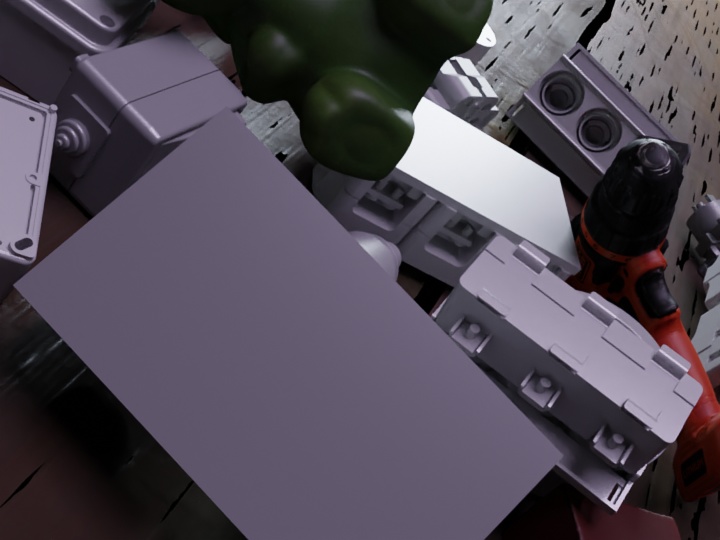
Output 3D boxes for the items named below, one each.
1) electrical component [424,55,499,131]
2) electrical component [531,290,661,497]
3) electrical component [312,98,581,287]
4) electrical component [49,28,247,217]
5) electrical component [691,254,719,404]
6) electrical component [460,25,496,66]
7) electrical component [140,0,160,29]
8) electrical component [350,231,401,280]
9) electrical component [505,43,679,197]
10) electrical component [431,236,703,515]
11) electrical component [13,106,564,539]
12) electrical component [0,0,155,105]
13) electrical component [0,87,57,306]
[{"bbox_3d":[0.055,-0.126,0.752,0.078,0.058,0.057,-9,62,-50],"label":"electrical component"},{"bbox_3d":[0.108,0.071,0.580,0.108,0.060,0.108,9,54,-13],"label":"electrical component"},{"bbox_3d":[0.051,-0.042,0.651,0.150,0.061,0.089,26,37,-23],"label":"electrical component"},{"bbox_3d":[-0.107,-0.066,0.516,0.061,0.061,0.096,46,34,3],"label":"electrical component"},{"bbox_3d":[0.303,0.051,0.782,0.105,0.060,0.186,40,45,-5],"label":"electrical component"},{"bbox_3d":[0.055,-0.192,0.809,0.138,0.073,0.052,-2,54,-47],"label":"electrical component"},{"bbox_3d":[-0.140,-0.190,0.598,0.076,0.083,0.047,14,43,-37],"label":"electrical component"},{"bbox_3d":[0.000,0.000,0.570,0.043,0.043,0.062,50,33,10],"label":"electrical component"},{"bbox_3d":[0.186,-0.107,0.854,0.121,0.079,0.063,46,4,4],"label":"electrical component"},{"bbox_3d":[0.094,0.045,0.512,0.121,0.063,0.078,38,53,9],"label":"electrical component"},{"bbox_3d":[-0.029,0.044,0.427,0.105,0.060,0.186,-43,85,-14],"label":"electrical component"},{"bbox_3d":[-0.168,-0.144,0.542,0.113,0.057,0.078,35,35,-12],"label":"electrical component"},{"bbox_3d":[-0.163,-0.024,0.419,0.062,0.061,0.096,20,48,-30],"label":"electrical component"}]
